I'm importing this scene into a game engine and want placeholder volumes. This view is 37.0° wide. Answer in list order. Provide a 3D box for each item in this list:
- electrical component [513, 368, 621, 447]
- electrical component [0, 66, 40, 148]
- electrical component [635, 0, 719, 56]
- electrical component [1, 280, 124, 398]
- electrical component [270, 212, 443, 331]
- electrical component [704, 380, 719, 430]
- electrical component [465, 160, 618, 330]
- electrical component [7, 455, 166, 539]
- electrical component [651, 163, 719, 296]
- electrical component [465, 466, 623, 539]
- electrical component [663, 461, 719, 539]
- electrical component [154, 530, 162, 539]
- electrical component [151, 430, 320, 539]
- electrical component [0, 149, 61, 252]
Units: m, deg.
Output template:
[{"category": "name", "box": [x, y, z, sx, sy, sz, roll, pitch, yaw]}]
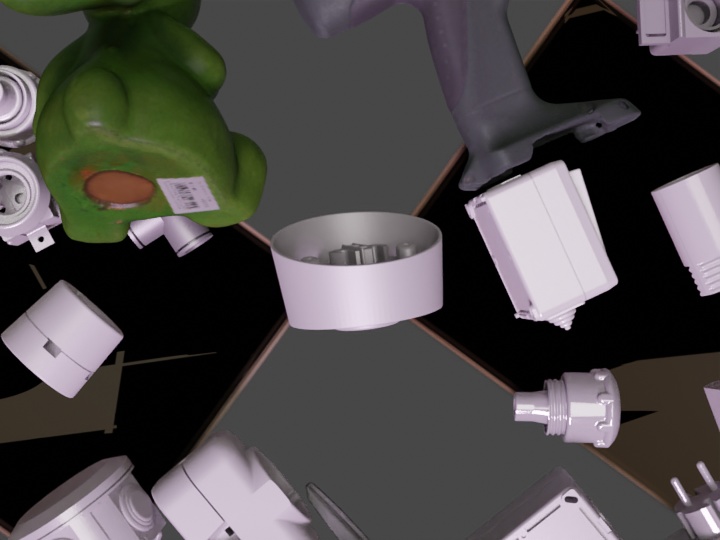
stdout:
[{"category": "electrical component", "box": [0.125, 0.083, 0.652, 0.062, 0.048, 0.048, 1, 89, 3]}, {"category": "electrical component", "box": [-0.208, -0.098, 0.626, 0.048, 0.062, 0.048, 0, 89, -3]}, {"category": "electrical component", "box": [0.201, -0.195, 0.651, 0.079, 0.063, 0.121, -2, 89, -3]}, {"category": "electrical component", "box": [-0.173, 0.039, 0.630, 0.055, 0.055, 0.047, 43, 83, -2]}, {"category": "electrical component", "box": [0.000, 0.000, 0.622, 0.099, 0.099, 0.064, -8, 96, -4]}, {"category": "electrical component", "box": [0.261, 0.085, 0.626, 0.078, 0.113, 0.057, -20, 87, -4]}, {"category": "electrical component", "box": [0.113, -0.012, 0.644, 0.061, 0.062, 0.096, -25, 91, -3]}, {"category": "electrical component", "box": [-0.156, 0.147, 0.617, 0.080, 0.080, 0.051, -34, 96, -3]}, {"category": "electrical component", "box": [0.215, -0.020, 0.659, 0.043, 0.043, 0.081, -25, 91, -4]}, {"category": "electrical component", "box": [0.106, 0.173, 0.644, 0.096, 0.061, 0.061, -40, 92, 4]}, {"category": "electrical component", "box": [0.217, 0.154, 0.654, 0.083, 0.047, 0.075, -30, 91, -4]}, {"category": "electrical component", "box": [-0.122, 0.194, 0.635, 0.077, 0.043, 0.079, 18, 88, -3]}, {"category": "electrical component", "box": [-0.069, 0.144, 0.634, 0.059, 0.054, 0.095, -40, 92, -3]}, {"category": "electrical component", "box": [-0.202, -0.043, 0.629, 0.048, 0.055, 0.066, -28, 91, -3]}]
